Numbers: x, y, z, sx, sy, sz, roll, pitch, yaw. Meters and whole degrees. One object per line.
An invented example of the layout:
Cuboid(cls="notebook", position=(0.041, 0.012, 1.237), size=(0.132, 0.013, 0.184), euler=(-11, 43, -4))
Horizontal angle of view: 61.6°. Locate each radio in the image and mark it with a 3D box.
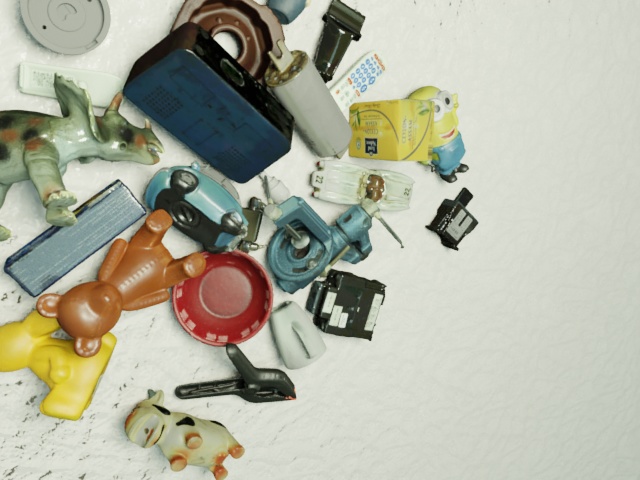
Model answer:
Cuboid(cls="radio", position=(-0.150, -0.190, 0.777), size=(0.131, 0.073, 0.229), euler=(-27, 134, 30))

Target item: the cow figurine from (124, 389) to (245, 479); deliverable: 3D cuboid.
Cuboid(cls="cow figurine", position=(-0.232, 0.317, 0.887), size=(0.194, 0.127, 0.085), euler=(34, 87, -40))

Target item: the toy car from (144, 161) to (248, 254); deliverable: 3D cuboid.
Cuboid(cls="toy car", position=(-0.176, -0.060, 0.823), size=(0.161, 0.109, 0.103), euler=(34, 45, -9))

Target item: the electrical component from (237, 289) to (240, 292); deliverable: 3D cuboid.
Cuboid(cls="electrical component", position=(-0.118, 0.097, 0.934), size=(0.063, 0.021, 0.094), euler=(-8, 104, -22))

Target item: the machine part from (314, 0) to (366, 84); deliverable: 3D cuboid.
Cuboid(cls="machine part", position=(0.025, -0.330, 0.901), size=(0.084, 0.039, 0.139), euler=(27, 88, -31))

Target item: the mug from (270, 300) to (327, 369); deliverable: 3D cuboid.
Cuboid(cls="mug", position=(-0.044, 0.163, 0.939), size=(0.081, 0.109, 0.107), euler=(-28, 98, -12))

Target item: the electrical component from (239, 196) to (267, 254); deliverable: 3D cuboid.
Cuboid(cls="electrical component", position=(-0.124, -0.024, 0.897), size=(0.078, 0.045, 0.102), euler=(8, 95, 3))

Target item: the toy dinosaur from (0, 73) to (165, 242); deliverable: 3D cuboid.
Cuboid(cls="toy dinosaur", position=(-0.422, -0.104, 0.705), size=(0.405, 0.131, 0.192), euler=(-10, 76, -3))

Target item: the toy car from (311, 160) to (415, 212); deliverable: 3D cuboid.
Cuboid(cls="toy car", position=(0.078, -0.095, 0.961), size=(0.202, 0.056, 0.073), euler=(7, 98, -25))

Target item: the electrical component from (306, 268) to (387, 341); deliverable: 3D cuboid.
Cuboid(cls="electrical component", position=(0.046, 0.117, 0.990), size=(0.134, 0.058, 0.114), euler=(17, 92, -25))

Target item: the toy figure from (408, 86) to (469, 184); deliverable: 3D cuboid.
Cuboid(cls="toy figure", position=(0.214, -0.193, 0.989), size=(0.082, 0.089, 0.180), euler=(-53, 130, -37))

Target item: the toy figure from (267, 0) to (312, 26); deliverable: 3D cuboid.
Cuboid(cls="toy figure", position=(-0.032, -0.416, 0.848), size=(0.064, 0.058, 0.154), euler=(31, 83, -31))

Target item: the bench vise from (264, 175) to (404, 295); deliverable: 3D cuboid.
Cuboid(cls="bench vise", position=(-0.006, -0.010, 0.880), size=(0.224, 0.129, 0.240), euler=(-31, 145, 10))

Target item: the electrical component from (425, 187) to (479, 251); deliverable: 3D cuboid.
Cuboid(cls="electrical component", position=(0.273, -0.046, 1.062), size=(0.074, 0.048, 0.119), euler=(44, 84, -26))

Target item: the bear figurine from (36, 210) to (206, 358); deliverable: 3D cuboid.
Cuboid(cls="bear figurine", position=(-0.280, 0.062, 0.760), size=(0.120, 0.132, 0.196), euler=(54, 37, -7))

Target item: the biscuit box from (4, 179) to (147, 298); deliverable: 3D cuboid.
Cuboid(cls="biscuit box", position=(-0.357, -0.006, 0.787), size=(0.203, 0.059, 0.062), euler=(-39, 114, -12))

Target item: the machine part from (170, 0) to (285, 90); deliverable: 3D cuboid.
Cuboid(cls="machine part", position=(-0.145, -0.295, 0.823), size=(0.179, 0.056, 0.179), euler=(-5, 103, -22))

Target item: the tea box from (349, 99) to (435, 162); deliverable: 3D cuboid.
Cuboid(cls="tea box", position=(0.114, -0.182, 0.897), size=(0.068, 0.170, 0.098), euler=(-5, 101, -24))

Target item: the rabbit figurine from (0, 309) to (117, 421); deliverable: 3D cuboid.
Cuboid(cls="rabbit figurine", position=(-0.398, 0.165, 0.779), size=(0.173, 0.122, 0.162), euler=(19, 90, -7))

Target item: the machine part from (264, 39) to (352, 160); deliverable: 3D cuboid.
Cuboid(cls="machine part", position=(-0.015, -0.212, 0.855), size=(0.079, 0.079, 0.243), euler=(-48, 138, -8))
